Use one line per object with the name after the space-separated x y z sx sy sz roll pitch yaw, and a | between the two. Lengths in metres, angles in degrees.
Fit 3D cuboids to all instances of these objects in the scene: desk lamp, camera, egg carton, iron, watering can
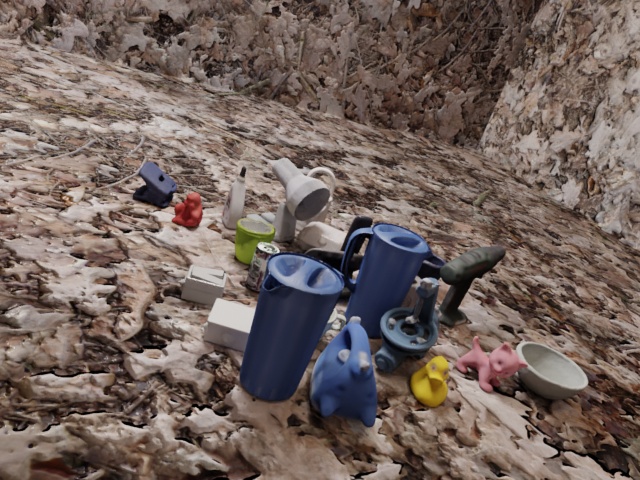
-0.088 -0.103 1.570 0.202 0.213 0.118 35 27 33 | desk lamp
0.189 0.103 1.477 0.143 0.101 0.136 13 24 -16 | camera
0.015 0.006 1.596 0.150 0.069 0.107 24 23 9 | egg carton
0.055 0.218 1.059 0.119 0.141 0.258 16 23 -9 | iron
-0.011 -0.119 1.693 0.101 0.194 0.172 4 27 -33 | watering can

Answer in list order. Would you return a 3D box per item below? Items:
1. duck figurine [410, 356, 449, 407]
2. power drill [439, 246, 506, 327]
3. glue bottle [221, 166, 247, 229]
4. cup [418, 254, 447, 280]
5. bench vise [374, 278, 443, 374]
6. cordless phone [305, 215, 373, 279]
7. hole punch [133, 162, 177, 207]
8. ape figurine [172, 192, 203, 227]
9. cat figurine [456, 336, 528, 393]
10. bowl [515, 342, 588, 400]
0.230 0.272 1.150 0.077 0.086 0.105 21 23 4 | duck figurine
0.372 0.112 1.466 0.230 0.208 0.075 -6 34 -46 | power drill
-0.226 -0.120 1.550 0.037 0.173 0.078 6 26 -30 | glue bottle
0.289 0.093 1.588 0.118 0.095 0.091 -3 32 -43 | cup
0.202 0.158 1.210 0.121 0.220 0.208 24 23 11 | bench vise
0.050 0.009 1.467 0.148 0.185 0.094 8 25 -26 | cordless phone
-0.442 -0.154 1.557 0.101 0.091 0.108 17 23 -7 | hole punch
-0.334 -0.081 1.480 0.076 0.092 0.077 -1 31 -41 | ape figurine
0.378 0.263 1.250 0.127 0.118 0.067 36 28 34 | cat figurine
0.514 0.311 1.307 0.167 0.075 0.167 17 23 -7 | bowl
